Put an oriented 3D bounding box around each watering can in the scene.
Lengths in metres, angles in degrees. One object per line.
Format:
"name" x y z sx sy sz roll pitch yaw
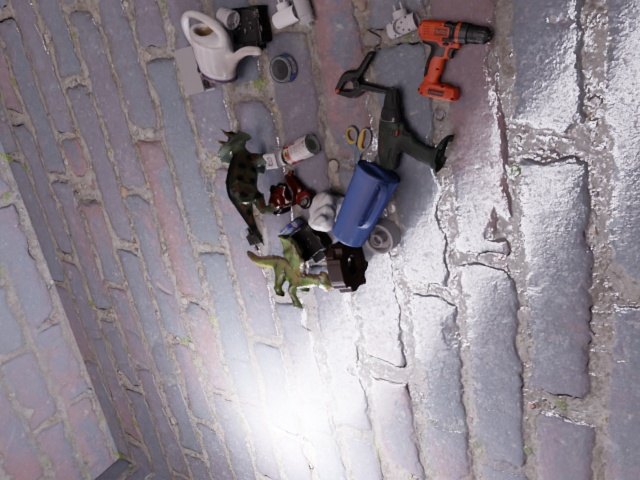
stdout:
"watering can" -0.300 -0.570 1.580 0.351 0.105 0.219 36 155 23

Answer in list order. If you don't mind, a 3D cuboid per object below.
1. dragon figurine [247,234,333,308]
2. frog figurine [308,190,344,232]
"dragon figurine" -0.109 0.076 1.770 0.414 0.124 0.237 33 133 24
"frog figurine" 0.005 -0.081 1.609 0.123 0.162 0.135 47 131 9
